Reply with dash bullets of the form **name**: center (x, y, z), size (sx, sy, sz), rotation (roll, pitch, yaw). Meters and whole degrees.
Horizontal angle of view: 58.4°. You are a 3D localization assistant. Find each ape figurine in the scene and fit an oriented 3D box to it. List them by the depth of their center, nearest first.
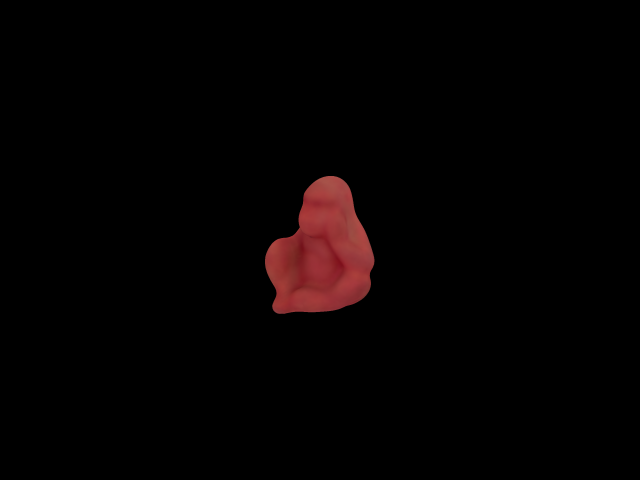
- **ape figurine**: center (0.004, 0.001, 0.400), size (0.077, 0.092, 0.076), rotation (11, 17, 38)
